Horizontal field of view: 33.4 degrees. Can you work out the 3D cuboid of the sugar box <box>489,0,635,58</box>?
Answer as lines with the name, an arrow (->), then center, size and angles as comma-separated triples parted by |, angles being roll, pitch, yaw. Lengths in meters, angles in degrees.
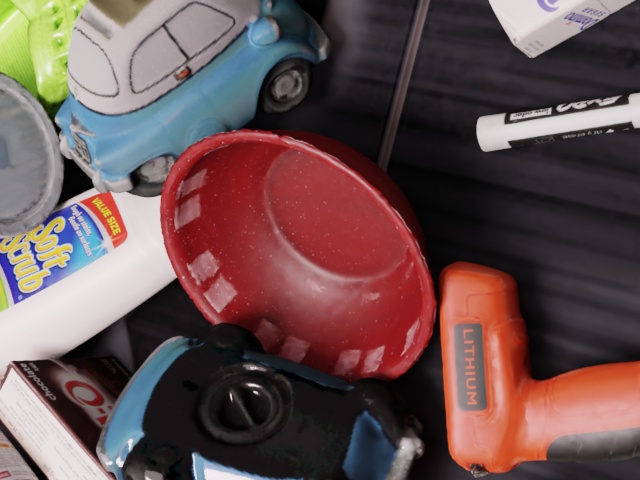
sugar box -> 0.157, -0.175, 0.525 | 0.176, 0.048, 0.093 | -28, 73, 22

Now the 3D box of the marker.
marker -> 0.139, -0.062, 0.539 | 0.121, 0.020, 0.020 | -6, 82, 28

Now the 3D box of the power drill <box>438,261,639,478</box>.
power drill -> 0.152, 0.042, 0.500 | 0.188, 0.057, 0.184 | -5, 83, 28

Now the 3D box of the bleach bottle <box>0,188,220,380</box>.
bleach bottle -> -0.145, 0.011, 0.657 | 0.251, 0.068, 0.102 | -31, 43, 17

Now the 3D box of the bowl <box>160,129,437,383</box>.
bowl -> -0.004, 0.001, 0.565 | 0.162, 0.055, 0.162 | 18, 132, 21

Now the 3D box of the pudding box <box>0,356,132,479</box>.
pudding box -> -0.126, 0.116, 0.625 | 0.114, 0.089, 0.039 | 38, 104, 26

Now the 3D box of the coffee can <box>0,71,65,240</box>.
coffee can -> -0.243, -0.038, 0.659 | 0.141, 0.102, 0.103 | -15, 78, 36

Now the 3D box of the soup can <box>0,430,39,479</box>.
soup can -> -0.208, 0.130, 0.602 | 0.102, 0.068, 0.068 | 39, 104, 31
